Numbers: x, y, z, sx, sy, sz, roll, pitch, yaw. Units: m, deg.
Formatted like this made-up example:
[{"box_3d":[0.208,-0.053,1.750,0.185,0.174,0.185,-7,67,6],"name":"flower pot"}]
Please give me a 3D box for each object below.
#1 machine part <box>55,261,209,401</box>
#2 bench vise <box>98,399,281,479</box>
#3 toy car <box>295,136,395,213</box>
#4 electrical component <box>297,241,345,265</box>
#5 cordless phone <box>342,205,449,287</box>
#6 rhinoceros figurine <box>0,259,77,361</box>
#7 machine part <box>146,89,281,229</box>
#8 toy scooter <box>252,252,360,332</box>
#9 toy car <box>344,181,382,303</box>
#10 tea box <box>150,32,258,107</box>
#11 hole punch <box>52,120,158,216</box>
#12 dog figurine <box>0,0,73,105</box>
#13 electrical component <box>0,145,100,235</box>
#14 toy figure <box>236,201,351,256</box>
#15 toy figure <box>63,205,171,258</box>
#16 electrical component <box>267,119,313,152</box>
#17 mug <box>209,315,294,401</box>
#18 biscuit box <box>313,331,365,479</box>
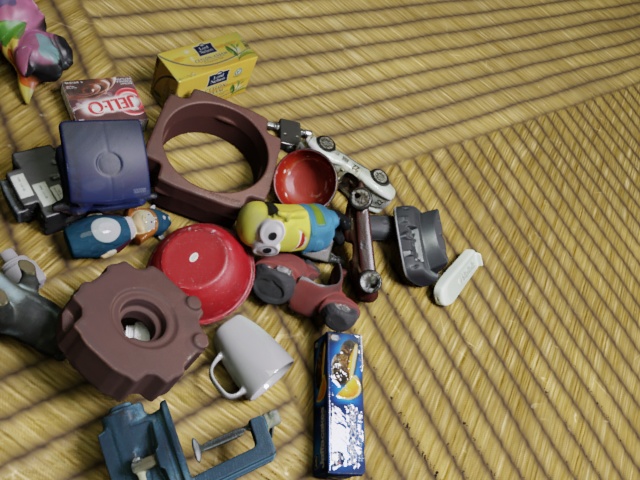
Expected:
[{"box_3d":[-0.226,0.108,0.665,0.179,0.056,0.179,29,36,-23],"name":"machine part"},{"box_3d":[-0.150,0.281,0.642,0.241,0.128,0.224,-18,65,-21],"name":"bench vise"},{"box_3d":[0.045,-0.121,0.985,0.202,0.073,0.056,30,54,-8],"name":"toy car"},{"box_3d":[-0.003,-0.002,0.920,0.102,0.045,0.078,10,87,-18],"name":"electrical component"},{"box_3d":[0.125,0.008,0.965,0.184,0.088,0.146,1,64,-12],"name":"cordless phone"},{"box_3d":[-0.383,0.081,0.655,0.190,0.112,0.073,31,37,-23],"name":"rhinoceros figurine"},{"box_3d":[-0.177,-0.131,0.878,0.201,0.087,0.201,21,57,-17],"name":"machine part"},{"box_3d":[-0.015,0.066,0.854,0.184,0.075,0.135,26,32,3],"name":"toy scooter"},{"box_3d":[0.067,0.004,0.896,0.053,0.089,0.202,-7,82,2],"name":"toy car"},{"box_3d":[-0.203,-0.290,0.944,0.169,0.098,0.068,-32,80,-33],"name":"tea box"},{"box_3d":[-0.295,-0.102,0.736,0.142,0.092,0.116,-10,72,-34],"name":"hole punch"},{"box_3d":[-0.489,-0.318,0.818,0.191,0.108,0.219,-9,71,-31],"name":"dog figurine"},{"box_3d":[-0.376,-0.076,0.769,0.134,0.058,0.115,-23,74,-33],"name":"electrical component"},{"box_3d":[-0.043,-0.019,0.832,0.180,0.089,0.082,-6,110,-37],"name":"toy figure"},{"box_3d":[-0.287,-0.014,0.781,0.154,0.058,0.064,-19,112,-34],"name":"toy figure"},{"box_3d":[-0.058,-0.194,1.007,0.094,0.021,0.063,10,61,-21],"name":"electrical component"},{"box_3d":[-0.110,0.167,0.758,0.109,0.080,0.107,-33,70,-29],"name":"mug"},{"box_3d":[0.027,0.239,0.789,0.059,0.063,0.203,11,60,-19],"name":"biscuit box"}]
